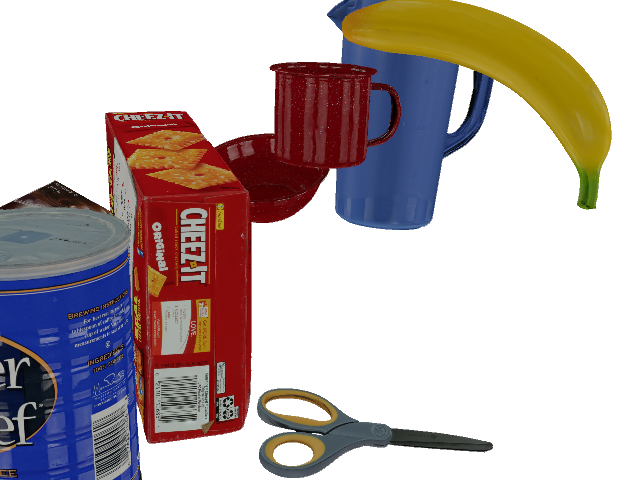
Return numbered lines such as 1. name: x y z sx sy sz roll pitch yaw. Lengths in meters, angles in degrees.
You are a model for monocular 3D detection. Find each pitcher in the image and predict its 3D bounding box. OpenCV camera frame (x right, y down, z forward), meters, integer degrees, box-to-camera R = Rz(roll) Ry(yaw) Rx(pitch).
1. pitcher: 0.090 -0.138 1.149 0.149 0.243 0.144 12 14 30

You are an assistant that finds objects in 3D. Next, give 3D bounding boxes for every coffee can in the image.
1. coffee can: -0.145 0.063 0.542 0.103 0.140 0.103 0 17 0

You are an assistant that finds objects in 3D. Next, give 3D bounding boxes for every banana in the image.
1. banana: 0.103 -0.103 0.646 0.198 0.069 0.037 39 0 19

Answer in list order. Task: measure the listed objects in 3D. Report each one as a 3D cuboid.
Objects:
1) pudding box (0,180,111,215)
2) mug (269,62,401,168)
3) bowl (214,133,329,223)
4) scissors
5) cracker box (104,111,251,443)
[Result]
1. pudding box: -0.225 -0.002 0.947 0.114 0.039 0.089 26 32 18
2. mug: 0.013 -0.109 0.928 0.117 0.081 0.093 -1 16 -13
3. bowl: -0.068 -0.068 1.298 0.162 0.055 0.162 -2 34 1
4. scissors: 0.036 0.175 0.891 0.202 0.016 0.096 16 43 12
5. cracker box: -0.102 0.013 0.733 0.072 0.164 0.214 -4 20 -15
